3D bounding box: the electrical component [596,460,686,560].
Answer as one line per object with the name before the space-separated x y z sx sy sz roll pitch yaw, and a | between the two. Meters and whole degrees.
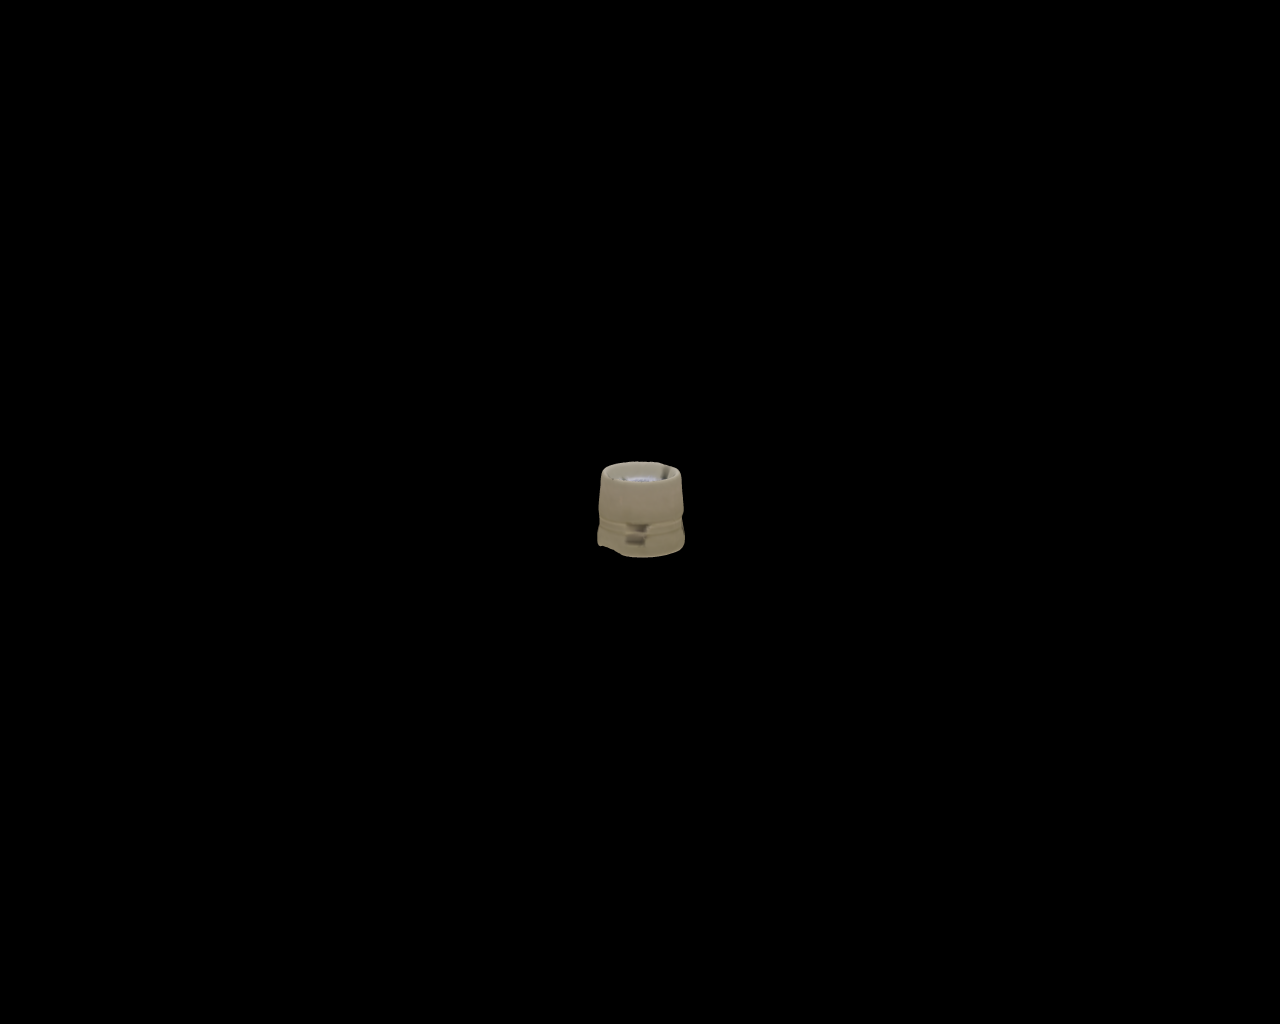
electrical component | 0.001 -0.003 0.650 0.055 0.047 0.055 0 18 0
